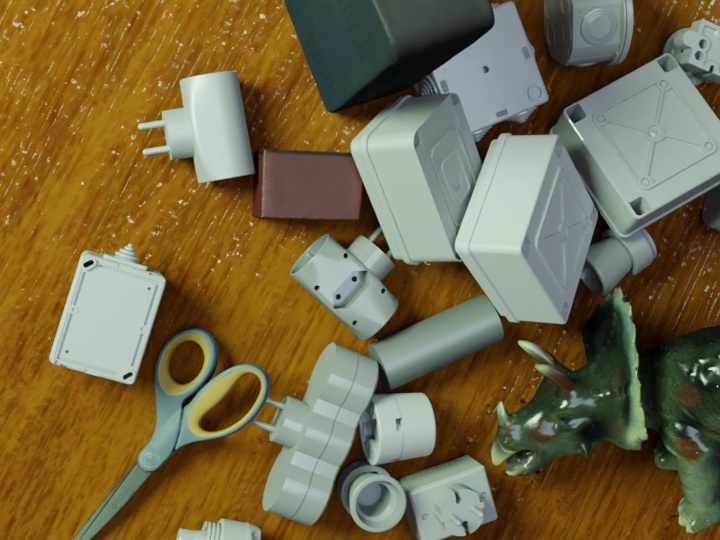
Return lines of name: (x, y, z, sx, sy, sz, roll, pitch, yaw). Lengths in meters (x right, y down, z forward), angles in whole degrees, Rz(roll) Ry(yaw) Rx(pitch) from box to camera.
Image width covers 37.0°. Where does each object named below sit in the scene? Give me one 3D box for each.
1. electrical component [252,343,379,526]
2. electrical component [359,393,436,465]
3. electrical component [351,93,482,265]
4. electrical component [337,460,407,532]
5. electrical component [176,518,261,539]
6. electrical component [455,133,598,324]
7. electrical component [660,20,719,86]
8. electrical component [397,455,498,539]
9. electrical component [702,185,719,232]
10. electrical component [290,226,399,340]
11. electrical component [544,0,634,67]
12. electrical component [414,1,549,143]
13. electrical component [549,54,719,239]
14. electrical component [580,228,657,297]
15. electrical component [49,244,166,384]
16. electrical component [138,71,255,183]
electrical component: (-0.046, 0.120, 0.827, 0.074, 0.052, 0.138, 24, 88, -15)
electrical component: (0.029, 0.123, 0.846, 0.047, 0.055, 0.055, -3, 95, -17)
electrical component: (0.049, -0.068, 0.807, 0.078, 0.057, 0.113, -50, 127, -41)
electrical component: (0.008, 0.176, 0.843, 0.045, 0.055, 0.045, -1, 94, -14)
electrical component: (-0.109, 0.212, 0.823, 0.062, 0.043, 0.043, 14, 91, -14)
electrical component: (0.130, -0.030, 0.819, 0.108, 0.056, 0.108, 50, 53, -46)
electrical component: (0.280, -0.177, 0.885, 0.066, 0.055, 0.048, 18, 89, -15)
electrical component: (0.075, 0.186, 0.850, 0.066, 0.077, 0.047, -17, 98, -12)
electrical component: (0.320, -0.100, 0.903, 0.074, 0.052, 0.138, 21, 89, -14)
electrical component: (0.000, 0.000, 0.835, 0.077, 0.043, 0.079, 43, 84, -13)
electrical component: (0.180, -0.199, 0.847, 0.051, 0.080, 0.080, -8, 96, -8)
electrical component: (0.091, -0.154, 0.843, 0.100, 0.048, 0.099, -24, 99, -11)
electrical component: (0.227, -0.099, 0.859, 0.109, 0.056, 0.108, -29, 77, -11)
electrical component: (0.210, -0.011, 0.886, 0.055, 0.045, 0.045, -34, 101, -10)
electrical component: (-0.181, 0.027, 0.782, 0.062, 0.061, 0.096, 17, 90, -14)
electrical component: (-0.123, -0.102, 0.796, 0.079, 0.043, 0.077, -11, 97, -13)
